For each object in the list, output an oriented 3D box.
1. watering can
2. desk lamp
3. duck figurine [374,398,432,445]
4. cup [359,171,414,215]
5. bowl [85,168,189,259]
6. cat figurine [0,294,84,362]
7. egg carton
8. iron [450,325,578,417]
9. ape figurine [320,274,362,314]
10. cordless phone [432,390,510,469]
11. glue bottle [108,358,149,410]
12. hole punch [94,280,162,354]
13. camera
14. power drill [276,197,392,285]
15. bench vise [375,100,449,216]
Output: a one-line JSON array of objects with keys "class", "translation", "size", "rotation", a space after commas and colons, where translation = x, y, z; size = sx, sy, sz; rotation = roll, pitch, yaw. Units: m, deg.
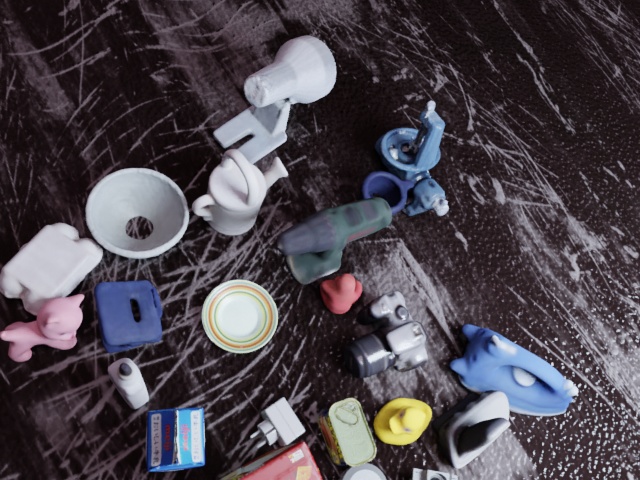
[{"class": "watering can", "translation": [-0.140, -0.095, 1.002], "size": [0.101, 0.194, 0.173], "rotation": [39, 63, 2]}, {"class": "desk lamp", "translation": [-0.084, -0.263, 1.077], "size": [0.118, 0.213, 0.203], "rotation": [46, 63, 5]}, {"class": "duck figurine", "translation": [0.152, 0.309, 0.983], "size": [0.105, 0.086, 0.077], "rotation": [-14, 73, -21]}, {"class": "cup", "translation": [0.123, -0.081, 1.130], "size": [0.118, 0.095, 0.091], "rotation": [-22, 76, -23]}, {"class": "bowl", "translation": [-0.314, -0.036, 0.992], "size": [0.168, 0.074, 0.167], "rotation": [6, 67, -14]}, {"class": "cat figurine", "translation": [-0.416, 0.130, 0.869], "size": [0.128, 0.117, 0.067], "rotation": [-16, 74, -22]}, {"class": "egg carton", "translation": [-0.435, 0.045, 0.926], "size": [0.107, 0.069, 0.150], "rotation": [34, 63, -1]}, {"class": "iron", "translation": [0.378, 0.245, 1.046], "size": [0.258, 0.141, 0.119], "rotation": [28, 63, -4]}, {"class": "ape figurine", "translation": [0.041, 0.090, 1.037], "size": [0.078, 0.092, 0.076], "rotation": [22, 64, -7]}, {"class": "cordless phone", "translation": [0.286, 0.312, 0.966], "size": [0.148, 0.185, 0.094], "rotation": [-32, 80, -25]}, {"class": "glue bottle", "translation": [-0.284, 0.204, 0.847], "size": [0.037, 0.173, 0.078], "rotation": [-33, 80, -25]}, {"class": "hole punch", "translation": [-0.306, 0.117, 0.922], "size": [0.101, 0.091, 0.108], "rotation": [-12, 72, -21]}, {"class": "camera", "translation": [0.109, 0.176, 1.017], "size": [0.137, 0.100, 0.143], "rotation": [-19, 75, -23]}, {"class": "power drill", "translation": [0.009, 0.004, 0.998], "size": [0.230, 0.208, 0.075], "rotation": [-24, 77, -24]}, {"class": "bench vise", "translation": [0.209, -0.160, 1.119], "size": [0.122, 0.219, 0.207], "rotation": [-40, 84, -26]}]
